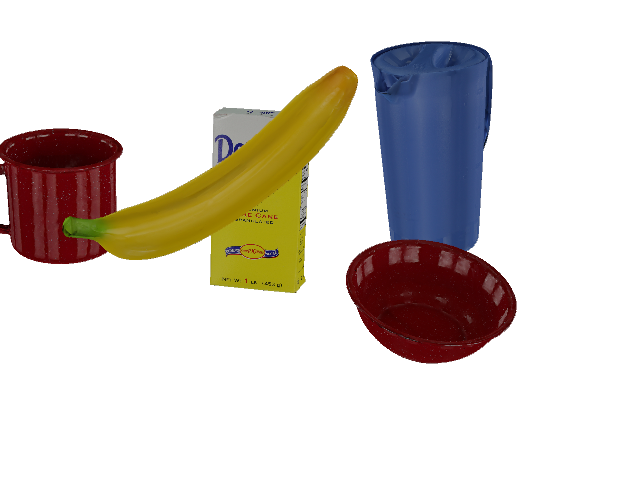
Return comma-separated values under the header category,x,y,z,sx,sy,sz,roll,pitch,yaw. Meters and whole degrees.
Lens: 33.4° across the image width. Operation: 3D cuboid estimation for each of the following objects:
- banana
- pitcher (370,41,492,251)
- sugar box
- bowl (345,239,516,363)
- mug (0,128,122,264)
category,x,y,z,sx,sy,sz,roll,pitch,yaw
banana,-0.058,-0.038,0.657,0.198,0.037,0.069,-31,-18,-1
pitcher,0.139,-0.110,1.264,0.149,0.243,0.145,-4,25,1
sugar box,-0.060,-0.040,1.061,0.093,0.176,0.048,4,16,11
bowl,0.100,0.066,1.010,0.162,0.055,0.162,6,34,-4
mug,-0.211,-0.033,0.823,0.117,0.081,0.093,-5,26,-19
